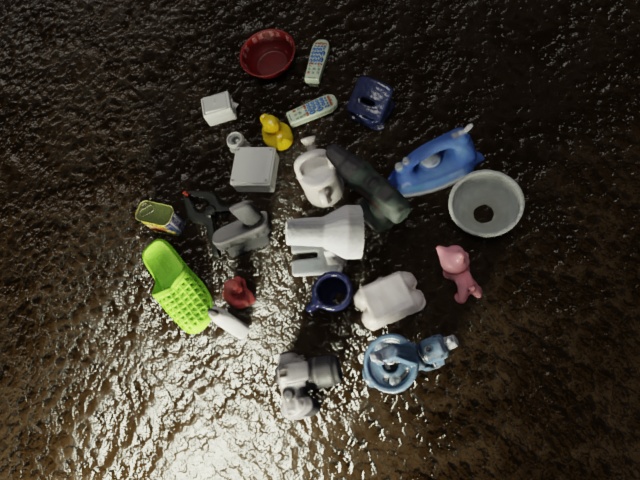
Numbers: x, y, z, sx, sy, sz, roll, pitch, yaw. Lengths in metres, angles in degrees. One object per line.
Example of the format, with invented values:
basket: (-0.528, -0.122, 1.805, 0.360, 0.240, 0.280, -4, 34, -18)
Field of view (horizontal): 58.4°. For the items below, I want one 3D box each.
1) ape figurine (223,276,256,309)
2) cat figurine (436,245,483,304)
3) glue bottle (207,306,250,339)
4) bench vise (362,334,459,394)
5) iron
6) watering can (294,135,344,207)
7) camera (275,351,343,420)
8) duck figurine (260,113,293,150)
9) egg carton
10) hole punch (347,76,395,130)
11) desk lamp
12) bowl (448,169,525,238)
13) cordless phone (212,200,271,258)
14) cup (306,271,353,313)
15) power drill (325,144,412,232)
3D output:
ape figurine: (-0.200, 0.120, 1.359, 0.076, 0.092, 0.078, 0, 69, 12)
cat figurine: (0.307, 0.066, 1.259, 0.067, 0.118, 0.127, -26, 66, 1)
glue bottle: (-0.218, 0.179, 1.296, 0.078, 0.173, 0.037, 31, 78, 21)
bench vise: (0.172, 0.226, 1.171, 0.207, 0.220, 0.121, -37, 66, -4)
iron: (0.255, -0.188, 1.354, 0.258, 0.142, 0.118, -26, 66, 1)
watering can: (-0.010, -0.168, 1.373, 0.101, 0.194, 0.172, -36, 66, -3)
camera: (-0.022, 0.307, 1.245, 0.136, 0.101, 0.143, -12, 67, 7)
duck figurine: (-0.120, -0.290, 1.502, 0.077, 0.086, 0.104, -41, 67, -5)
egg carton: (0.156, 0.135, 1.291, 0.150, 0.069, 0.107, -25, 66, 2)
hole punch: (0.131, -0.351, 1.470, 0.108, 0.091, 0.101, 26, 77, 20)
desk lamp: (0.012, 0.005, 1.292, 0.203, 0.214, 0.118, -7, 68, 10)
bowl: (0.381, -0.074, 1.321, 0.167, 0.075, 0.167, -4, 69, 10)
cordless phone: (-0.202, -0.041, 1.370, 0.147, 0.185, 0.094, -25, 66, 2)
cup: (0.025, 0.135, 1.305, 0.118, 0.095, 0.091, -38, 67, -4)
power drill: (0.113, -0.107, 1.317, 0.229, 0.209, 0.076, 40, 82, 22)
